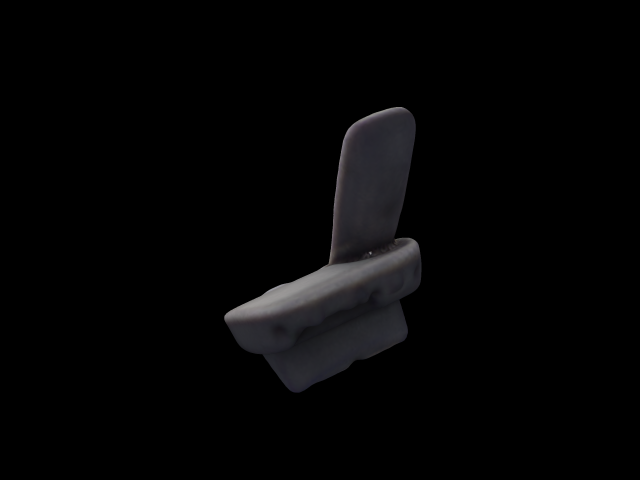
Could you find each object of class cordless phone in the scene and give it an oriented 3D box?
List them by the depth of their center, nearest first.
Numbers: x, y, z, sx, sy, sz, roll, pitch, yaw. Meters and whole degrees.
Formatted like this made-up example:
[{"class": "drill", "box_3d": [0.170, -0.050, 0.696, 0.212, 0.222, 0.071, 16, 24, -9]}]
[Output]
[{"class": "cordless phone", "box_3d": [0.004, 0.001, 0.400, 0.148, 0.185, 0.093, -25, 44, -28]}]
